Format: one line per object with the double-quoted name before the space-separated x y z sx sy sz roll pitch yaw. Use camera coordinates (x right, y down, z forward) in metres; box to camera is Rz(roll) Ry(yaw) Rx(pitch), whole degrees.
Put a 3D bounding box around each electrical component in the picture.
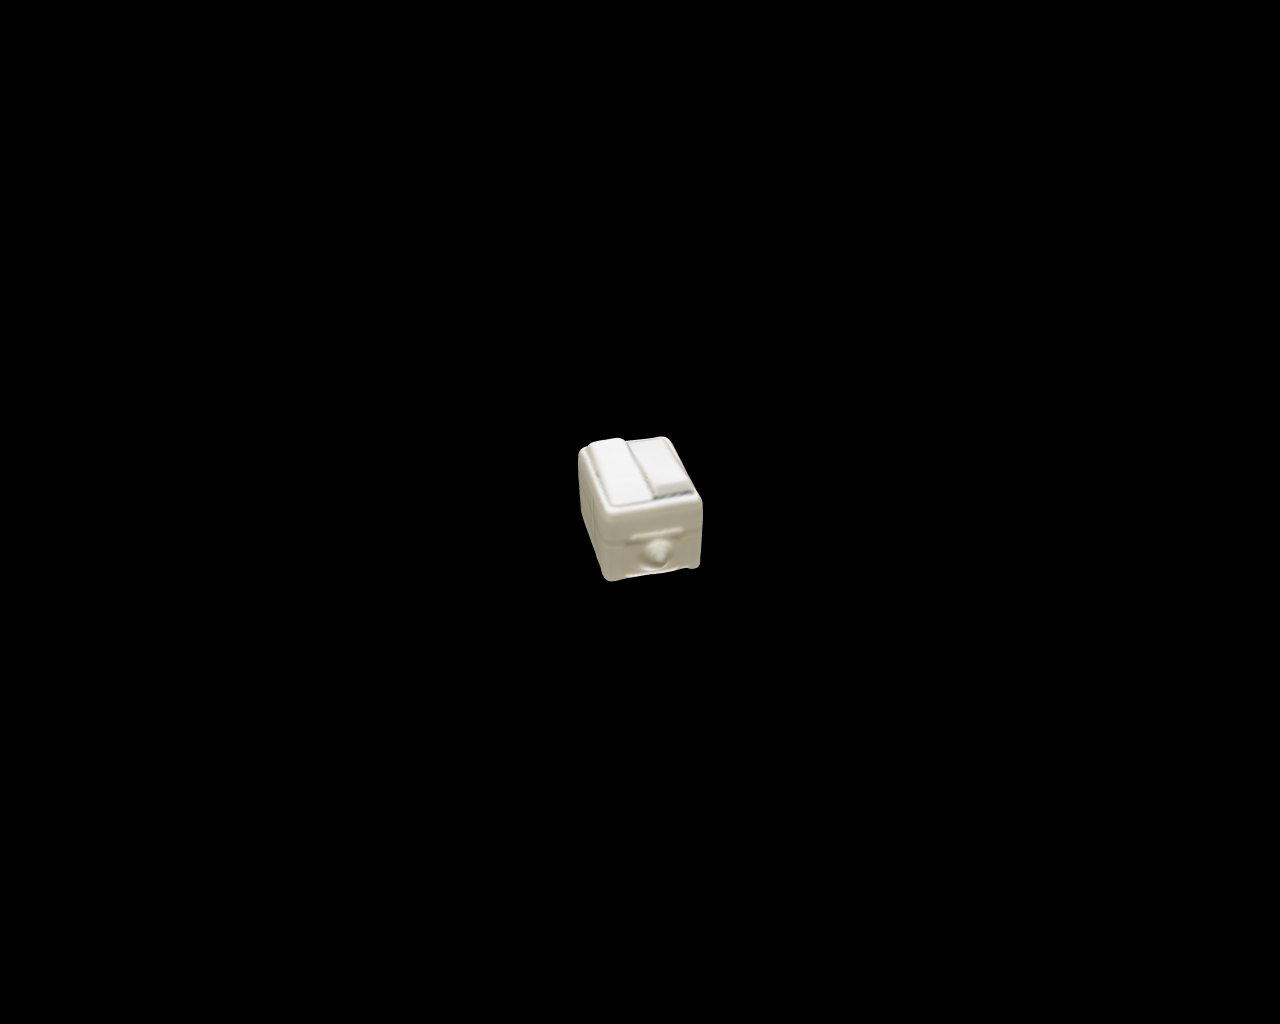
"electrical component" 0.001 -0.003 0.650 0.062 0.061 0.096 -8 36 -11
